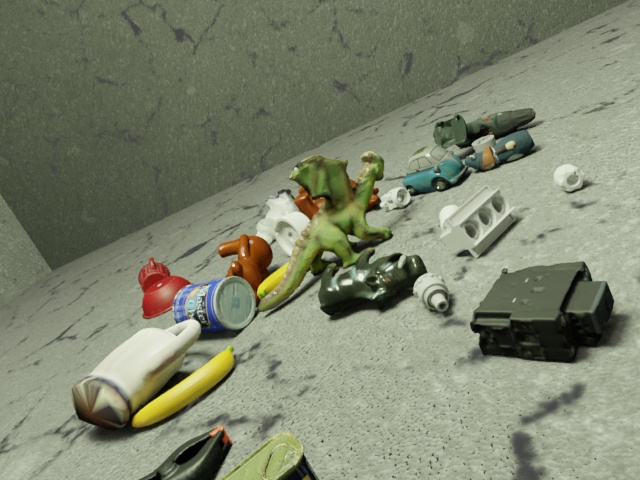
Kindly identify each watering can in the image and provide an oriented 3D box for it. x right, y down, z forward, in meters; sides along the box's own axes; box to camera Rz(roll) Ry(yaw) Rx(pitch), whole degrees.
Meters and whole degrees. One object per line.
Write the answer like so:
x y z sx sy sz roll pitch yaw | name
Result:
-0.347 0.241 0.934 0.343 0.103 0.228 -28 11 40 | watering can

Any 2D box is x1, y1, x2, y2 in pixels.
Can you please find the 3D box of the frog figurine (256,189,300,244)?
-0.117 -0.051 1.500 0.137 0.121 0.162 -6 60 32 | frog figurine

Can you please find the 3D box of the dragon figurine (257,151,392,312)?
0.003 -0.053 1.049 0.415 0.239 0.122 -33 21 -28 | dragon figurine
